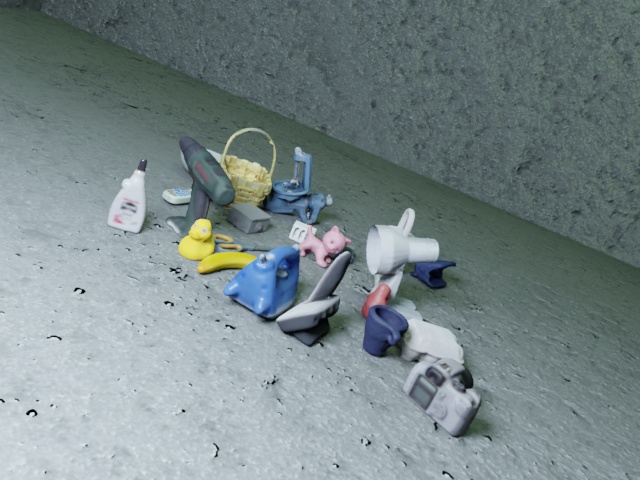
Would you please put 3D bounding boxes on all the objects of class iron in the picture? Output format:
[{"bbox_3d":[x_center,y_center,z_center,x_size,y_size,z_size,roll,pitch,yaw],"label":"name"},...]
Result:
[{"bbox_3d":[-0.093,0.069,1.241,0.118,0.141,0.259,29,21,15],"label":"iron"}]

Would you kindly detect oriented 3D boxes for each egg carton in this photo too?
[{"bbox_3d":[0.247,0.237,1.290,0.150,0.069,0.107,18,20,-13],"label":"egg carton"}]

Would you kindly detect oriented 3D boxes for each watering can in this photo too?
[{"bbox_3d":[0.244,-0.002,1.713,0.173,0.194,0.100,13,22,-26],"label":"watering can"}]

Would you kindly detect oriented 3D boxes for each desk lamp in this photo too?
[{"bbox_3d":[0.193,0.077,1.425,0.204,0.213,0.117,16,21,-18],"label":"desk lamp"}]

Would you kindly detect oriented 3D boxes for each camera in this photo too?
[{"bbox_3d":[0.262,0.290,1.125,0.137,0.101,0.142,0,30,-48],"label":"camera"}]

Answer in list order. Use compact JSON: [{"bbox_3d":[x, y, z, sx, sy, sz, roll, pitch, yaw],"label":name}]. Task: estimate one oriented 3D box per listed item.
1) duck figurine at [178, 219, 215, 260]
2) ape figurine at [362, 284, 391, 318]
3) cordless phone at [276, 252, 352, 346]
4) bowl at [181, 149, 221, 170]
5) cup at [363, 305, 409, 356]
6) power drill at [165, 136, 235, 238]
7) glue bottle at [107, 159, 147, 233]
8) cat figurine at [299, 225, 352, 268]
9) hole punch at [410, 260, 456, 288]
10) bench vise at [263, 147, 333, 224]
[{"bbox_3d":[-0.274,-0.008,1.319,0.077,0.086,0.105,27,20,12],"label":"duck figurine"},{"bbox_3d":[0.143,0.147,1.372,0.076,0.092,0.077,8,25,-36],"label":"ape figurine"},{"bbox_3d":[-0.003,0.108,1.175,0.094,0.185,0.148,28,20,14],"label":"cordless phone"},{"bbox_3d":[-0.366,-0.232,1.806,0.167,0.075,0.167,20,20,-8],"label":"bowl"},{"bbox_3d":[0.134,0.205,1.210,0.092,0.095,0.117,16,21,-19],"label":"cup"},{"bbox_3d":[-0.300,-0.117,1.389,0.228,0.208,0.076,37,24,34],"label":"power drill"},{"bbox_3d":[-0.415,-0.102,1.276,0.078,0.173,0.037,15,21,-21],"label":"glue bottle"},{"bbox_3d":[0.014,0.006,1.554,0.127,0.118,0.067,26,20,8],"label":"cat figurine"},{"bbox_3d":[0.346,0.086,1.752,0.100,0.091,0.109,36,24,32],"label":"hole punch"},{"bbox_3d":[-0.054,-0.173,1.783,0.208,0.220,0.121,7,25,-37],"label":"bench vise"}]
